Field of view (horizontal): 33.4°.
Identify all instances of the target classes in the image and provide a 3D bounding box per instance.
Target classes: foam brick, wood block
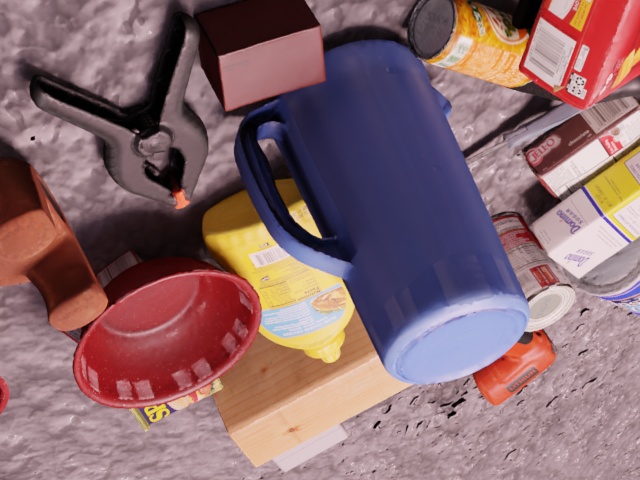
[{"bbox_3d":[-0.042,-0.135,0.748,0.078,0.051,0.053,-18,141,-12],"label":"foam brick"},{"bbox_3d":[0.000,0.125,1.048,0.206,0.090,0.090,-28,144,-1],"label":"wood block"}]

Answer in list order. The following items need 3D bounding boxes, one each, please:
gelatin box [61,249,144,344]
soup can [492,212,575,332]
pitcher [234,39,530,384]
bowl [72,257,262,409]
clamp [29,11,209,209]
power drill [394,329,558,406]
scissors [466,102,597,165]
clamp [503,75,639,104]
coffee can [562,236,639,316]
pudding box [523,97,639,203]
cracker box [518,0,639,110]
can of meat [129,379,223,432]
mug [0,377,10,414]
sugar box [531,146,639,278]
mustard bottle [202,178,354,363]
[{"bbox_3d":[-0.173,0.057,0.907,0.089,0.030,0.073,-35,143,4],"label":"gelatin box"},{"bbox_3d":[0.197,0.031,1.052,0.068,0.102,0.068,-17,141,-15],"label":"soup can"},{"bbox_3d":[0.048,-0.019,0.783,0.149,0.243,0.144,-32,145,15],"label":"pitcher"},{"bbox_3d":[-0.131,0.066,0.873,0.162,0.055,0.162,-20,141,-17],"label":"bowl"},{"bbox_3d":[-0.117,-0.088,0.767,0.120,0.039,0.171,-25,147,5],"label":"clamp"},{"bbox_3d":[0.166,0.126,1.181,0.185,0.057,0.187,-41,141,15],"label":"power drill"},{"bbox_3d":[0.182,-0.096,0.933,0.201,0.016,0.096,-27,178,-3],"label":"scissors"},{"bbox_3d":[0.256,-0.147,0.873,0.210,0.164,0.036,3,126,20],"label":"clamp"},{"bbox_3d":[0.333,0.023,1.129,0.103,0.103,0.140,-46,140,21],"label":"coffee can"},{"bbox_3d":[0.258,-0.085,1.009,0.113,0.039,0.090,-35,145,13],"label":"pudding box"},{"bbox_3d":[0.253,-0.208,0.777,0.213,0.072,0.164,-32,150,-32],"label":"cracker box"},{"bbox_3d":[-0.144,0.118,0.978,0.084,0.057,0.102,-27,144,-7],"label":"can of meat"},{"bbox_3d":[-0.299,0.107,0.842,0.093,0.081,0.117,-13,140,-19],"label":"mug"},{"bbox_3d":[0.295,-0.039,1.020,0.176,0.048,0.093,-35,148,18],"label":"sugar box"},{"bbox_3d":[-0.022,0.039,0.919,0.096,0.058,0.191,-20,128,7],"label":"mustard bottle"}]
